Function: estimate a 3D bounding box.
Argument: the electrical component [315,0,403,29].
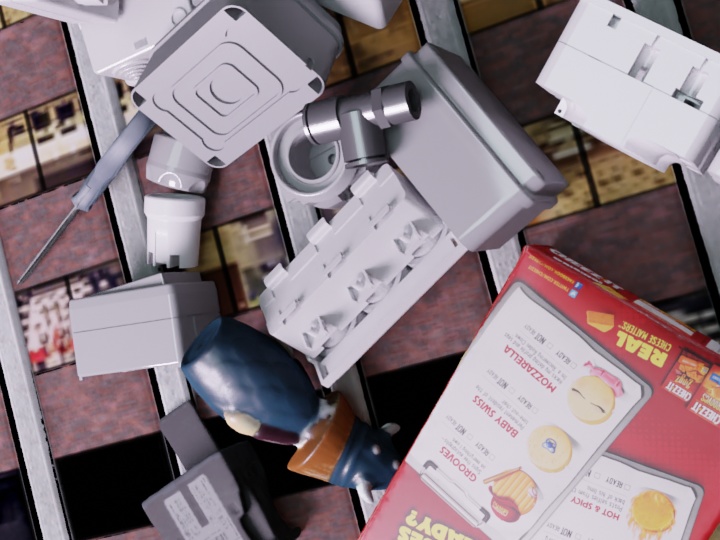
[{"bbox_3d":[-0.009,-0.216,0.645,0.109,0.056,0.108,26,74,18],"label":"electrical component"}]

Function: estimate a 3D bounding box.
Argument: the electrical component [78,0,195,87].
[{"bbox_3d":[-0.143,-0.181,0.718,0.100,0.048,0.099,-19,86,22],"label":"electrical component"}]

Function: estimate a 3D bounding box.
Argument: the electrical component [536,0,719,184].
[{"bbox_3d":[0.192,-0.070,0.566,0.186,0.105,0.060,31,101,17],"label":"electrical component"}]

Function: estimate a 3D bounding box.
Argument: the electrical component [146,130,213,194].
[{"bbox_3d":[-0.115,-0.084,0.713,0.043,0.043,0.062,17,95,19],"label":"electrical component"}]

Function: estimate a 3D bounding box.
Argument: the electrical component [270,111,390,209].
[{"bbox_3d":[-0.021,-0.070,0.671,0.078,0.057,0.058,-27,82,19],"label":"electrical component"}]

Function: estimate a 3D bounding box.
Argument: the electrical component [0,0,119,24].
[{"bbox_3d":[-0.170,-0.180,0.655,0.076,0.083,0.047,5,95,22],"label":"electrical component"}]

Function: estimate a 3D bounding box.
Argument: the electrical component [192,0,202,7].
[{"bbox_3d":[-0.075,-0.166,0.682,0.048,0.062,0.048,-21,63,50],"label":"electrical component"}]

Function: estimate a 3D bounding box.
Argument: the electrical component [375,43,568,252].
[{"bbox_3d":[0.061,-0.072,0.629,0.057,0.078,0.113,-42,77,19],"label":"electrical component"}]

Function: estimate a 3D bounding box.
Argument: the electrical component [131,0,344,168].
[{"bbox_3d":[-0.074,-0.125,0.651,0.078,0.057,0.113,39,133,-24],"label":"electrical component"}]

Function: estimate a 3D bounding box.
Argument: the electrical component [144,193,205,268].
[{"bbox_3d":[-0.125,-0.027,0.720,0.040,0.040,0.046,7,100,20],"label":"electrical component"}]

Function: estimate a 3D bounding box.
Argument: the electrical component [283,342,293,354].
[{"bbox_3d":[-0.071,0.066,0.704,0.061,0.035,0.035,-33,80,15],"label":"electrical component"}]

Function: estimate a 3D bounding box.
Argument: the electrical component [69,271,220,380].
[{"bbox_3d":[-0.147,0.037,0.716,0.096,0.062,0.061,-9,88,20],"label":"electrical component"}]

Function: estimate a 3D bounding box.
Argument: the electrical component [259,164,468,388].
[{"bbox_3d":[0.000,0.000,0.654,0.121,0.063,0.078,-46,36,15],"label":"electrical component"}]
